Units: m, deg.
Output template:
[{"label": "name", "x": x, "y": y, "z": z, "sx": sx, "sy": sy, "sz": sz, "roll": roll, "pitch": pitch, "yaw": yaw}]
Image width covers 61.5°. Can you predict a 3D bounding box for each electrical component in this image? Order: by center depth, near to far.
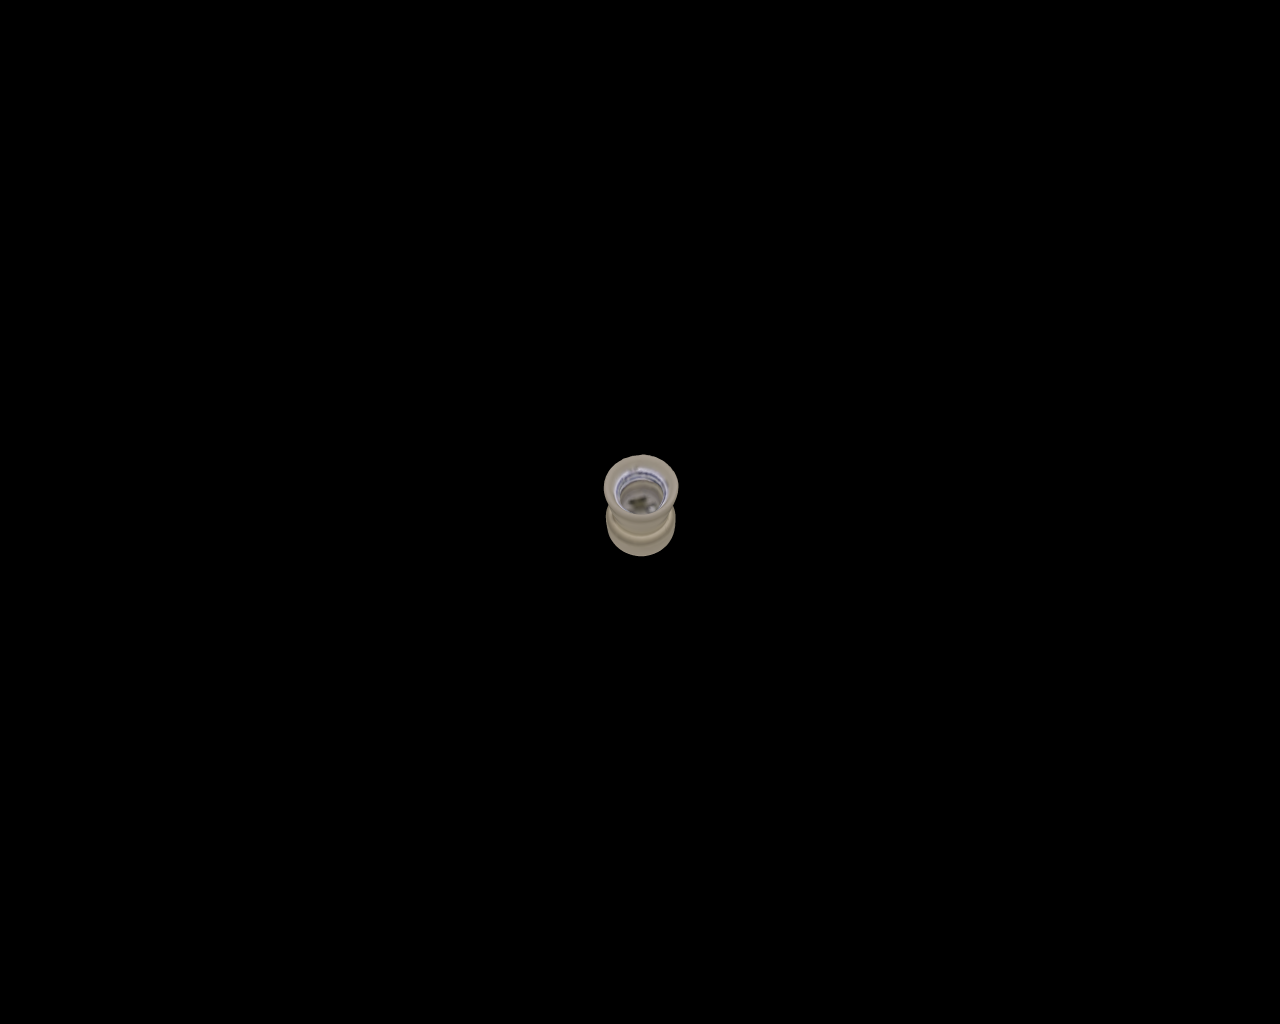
[{"label": "electrical component", "x": 0.001, "y": -0.003, "z": 0.650, "sx": 0.045, "sy": 0.045, "sz": 0.055, "roll": 0, "pitch": -30, "yaw": 0}]
